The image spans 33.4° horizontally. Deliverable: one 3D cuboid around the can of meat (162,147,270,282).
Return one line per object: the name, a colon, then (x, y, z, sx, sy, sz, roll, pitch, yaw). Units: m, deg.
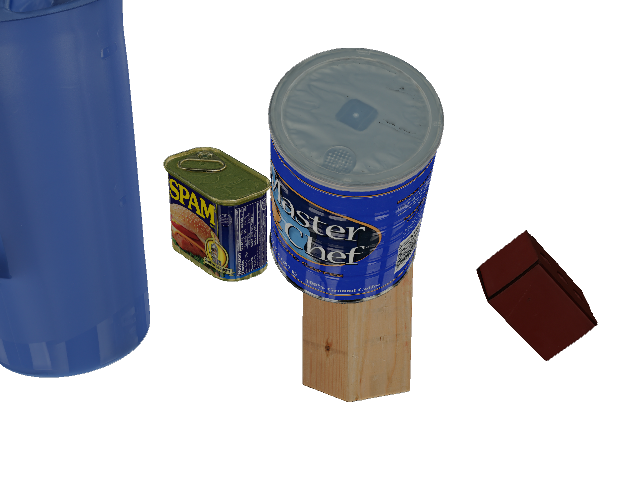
can of meat: (-0.089, -0.022, 0.921, 0.057, 0.084, 0.102, -23, 38, -34)

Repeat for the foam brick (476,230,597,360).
foam brick: (0.167, 0.043, 0.827, 0.051, 0.078, 0.053, -39, 23, 16)

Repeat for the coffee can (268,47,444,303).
coffee can: (0.018, -0.037, 0.678, 0.103, 0.103, 0.140, 0, -32, -2)

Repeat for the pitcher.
pitcher: (-0.180, -0.036, 0.659, 0.149, 0.243, 0.145, -10, 26, -12)

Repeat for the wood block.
wood block: (0.040, 0.060, 1.166, 0.090, 0.206, 0.091, -4, 9, -36)
